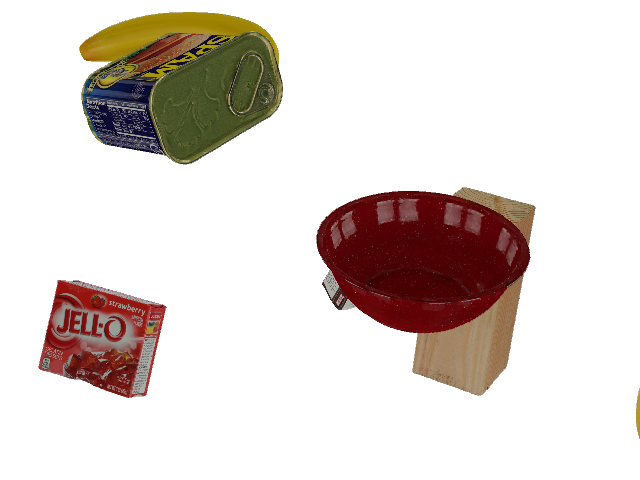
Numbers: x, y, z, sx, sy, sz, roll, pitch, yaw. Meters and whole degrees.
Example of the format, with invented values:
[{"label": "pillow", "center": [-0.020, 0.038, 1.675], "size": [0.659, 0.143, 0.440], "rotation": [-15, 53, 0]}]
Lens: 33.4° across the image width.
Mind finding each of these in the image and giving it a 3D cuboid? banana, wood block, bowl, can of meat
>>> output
[{"label": "banana", "center": [-0.117, -0.177, 0.953], "size": [0.198, 0.037, 0.069], "rotation": [10, 46, 17]}, {"label": "wood block", "center": [0.173, 0.057, 1.213], "size": [0.090, 0.206, 0.090], "rotation": [17, 26, 25]}, {"label": "bowl", "center": [0.076, 0.023, 0.820], "size": [0.162, 0.055, 0.162], "rotation": [2, 31, -1]}, {"label": "can of meat", "center": [-0.090, -0.095, 0.681], "size": [0.084, 0.057, 0.101], "rotation": [13, 39, 44]}]

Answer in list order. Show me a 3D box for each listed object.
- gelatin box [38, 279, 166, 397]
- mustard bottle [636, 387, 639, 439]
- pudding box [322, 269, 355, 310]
[{"label": "gelatin box", "center": [-0.171, 0.075, 0.829], "size": [0.089, 0.073, 0.030], "rotation": [14, 1, 22]}, {"label": "mustard bottle", "center": [0.207, 0.099, 0.528], "size": [0.096, 0.058, 0.191], "rotation": [3, 39, 10]}, {"label": "pudding box", "center": [0.068, 0.020, 1.032], "size": [0.113, 0.039, 0.090], "rotation": [-16, -28, -28]}]
